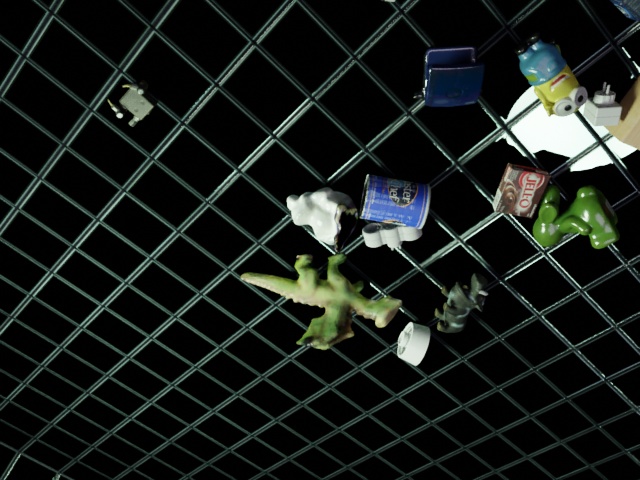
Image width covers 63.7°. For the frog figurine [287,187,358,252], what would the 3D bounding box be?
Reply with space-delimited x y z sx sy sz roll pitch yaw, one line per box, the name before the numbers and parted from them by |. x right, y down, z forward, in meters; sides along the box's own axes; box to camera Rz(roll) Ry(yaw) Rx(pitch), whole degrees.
frog figurine | 0.004 -0.061 1.213 0.161 0.125 0.134 23 141 34

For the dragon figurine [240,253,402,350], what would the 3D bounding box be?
dragon figurine | -0.008 0.157 1.256 0.410 0.249 0.119 -5 128 6
